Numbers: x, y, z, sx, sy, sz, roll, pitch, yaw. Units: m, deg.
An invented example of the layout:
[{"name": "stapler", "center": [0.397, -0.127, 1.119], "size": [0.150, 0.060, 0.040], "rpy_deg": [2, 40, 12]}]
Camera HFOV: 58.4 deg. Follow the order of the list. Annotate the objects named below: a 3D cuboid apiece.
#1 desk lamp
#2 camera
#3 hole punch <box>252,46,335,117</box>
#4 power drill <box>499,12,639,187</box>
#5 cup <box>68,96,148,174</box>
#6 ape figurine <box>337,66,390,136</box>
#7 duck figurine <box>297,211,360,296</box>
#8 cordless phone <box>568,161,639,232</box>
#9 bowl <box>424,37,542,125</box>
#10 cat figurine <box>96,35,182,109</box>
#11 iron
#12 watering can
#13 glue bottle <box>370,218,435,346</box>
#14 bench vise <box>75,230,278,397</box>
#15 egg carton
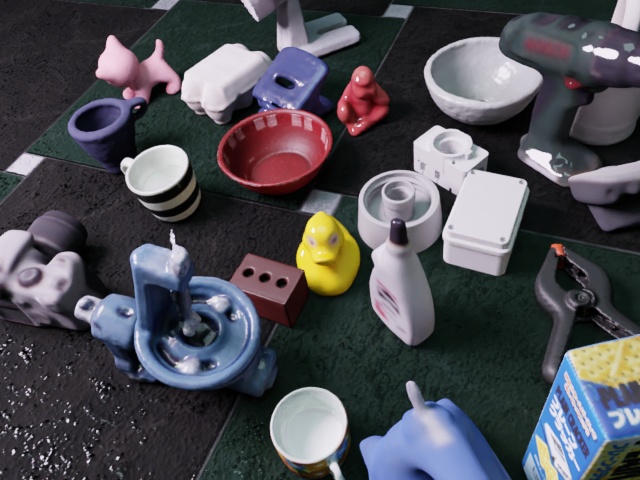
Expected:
[{"name": "desk lamp", "center": [-0.051, -0.411, 0.949], "size": [0.203, 0.214, 0.117], "rpy_deg": [-24, 50, -10]}, {"name": "camera", "center": [-0.336, 0.026, 0.704], "size": [0.143, 0.101, 0.137], "rpy_deg": [6, 52, 15]}, {"name": "hole punch", "center": [-0.042, -0.229, 0.875], "size": [0.108, 0.091, 0.101], "rpy_deg": [34, 63, 31]}, {"name": "power drill", "center": [0.310, -0.170, 0.690], "size": [0.076, 0.209, 0.229], "rpy_deg": [-32, 52, -17]}, {"name": "cup", "center": [-0.300, -0.155, 0.854], "size": [0.118, 0.095, 0.091], "rpy_deg": [-36, 54, -20]}, {"name": "ape figurine", "center": [0.063, -0.212, 0.843], "size": [0.077, 0.092, 0.076], "rpy_deg": [1, 50, 10]}, {"name": "duck figurine", "center": [0.006, 0.002, 0.677], "size": [0.077, 0.086, 0.104], "rpy_deg": [-6, 50, 5]}, {"name": "cordless phone", "center": [0.372, -0.106, 0.641], "size": [0.147, 0.185, 0.094], "rpy_deg": [-14, 49, -2]}, {"name": "bowl", "center": [0.235, -0.219, 0.832], "size": [0.167, 0.075, 0.167], "rpy_deg": [-5, 50, 6]}, {"name": "cat figurine", "center": [-0.308, -0.287, 0.951], "size": [0.128, 0.118, 0.067], "rpy_deg": [-32, 52, -17]}, {"name": "iron", "center": [0.127, 0.230, 0.429], "size": [0.119, 0.142, 0.257], "rpy_deg": [-25, 51, -11]}, {"name": "watering can", "center": [0.368, -0.226, 0.737], "size": [0.172, 0.194, 0.101], "rpy_deg": [-7, 50, 4]}, {"name": "glue bottle", "center": [0.080, 0.037, 0.578], "size": [0.037, 0.173, 0.078], "rpy_deg": [-36, 53, -19]}, {"name": "bench vise", "center": [-0.157, 0.081, 0.550], "size": [0.207, 0.220, 0.121], "rpy_deg": [-5, 50, 5]}, {"name": "egg carton", "center": [-0.148, -0.258, 0.932], "size": [0.107, 0.069, 0.150], "rpy_deg": [28, 60, 29]}]
